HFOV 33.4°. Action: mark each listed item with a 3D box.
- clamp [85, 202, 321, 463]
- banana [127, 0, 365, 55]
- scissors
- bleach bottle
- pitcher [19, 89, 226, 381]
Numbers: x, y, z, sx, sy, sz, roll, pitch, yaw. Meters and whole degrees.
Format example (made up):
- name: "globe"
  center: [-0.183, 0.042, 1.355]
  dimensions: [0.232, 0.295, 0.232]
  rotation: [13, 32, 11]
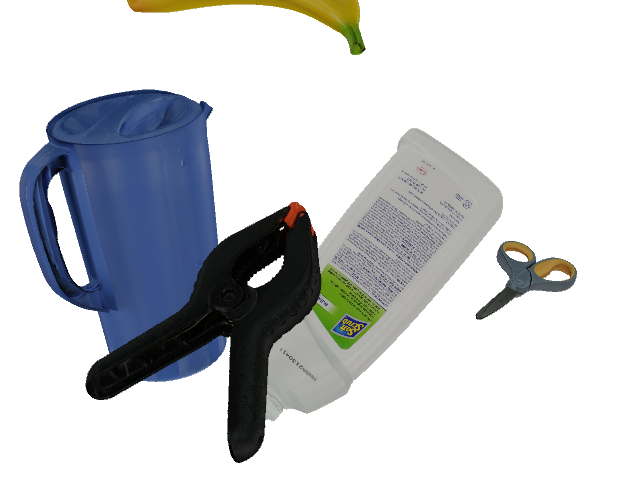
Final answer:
- name: "clamp"
  center: [-0.045, 0.051, 0.632]
  dimensions: [0.120, 0.171, 0.039]
  rotation: [29, -24, 28]
- name: "banana"
  center: [-0.051, -0.191, 0.823]
  dimensions: [0.198, 0.069, 0.037]
  rotation: [13, -40, 16]
- name: "scissors"
  center: [0.192, 0.038, 1.109]
  dimensions: [0.201, 0.016, 0.096]
  rotation: [-11, 37, -43]
- name: "bleach bottle"
  center: [0.026, 0.034, 0.812]
  dimensions: [0.103, 0.250, 0.068]
  rotation: [38, -16, 19]
- name: "pitcher"
  center: [-0.158, 0.002, 0.928]
  dimensions: [0.149, 0.243, 0.145]
  rotation: [-5, 26, 2]
